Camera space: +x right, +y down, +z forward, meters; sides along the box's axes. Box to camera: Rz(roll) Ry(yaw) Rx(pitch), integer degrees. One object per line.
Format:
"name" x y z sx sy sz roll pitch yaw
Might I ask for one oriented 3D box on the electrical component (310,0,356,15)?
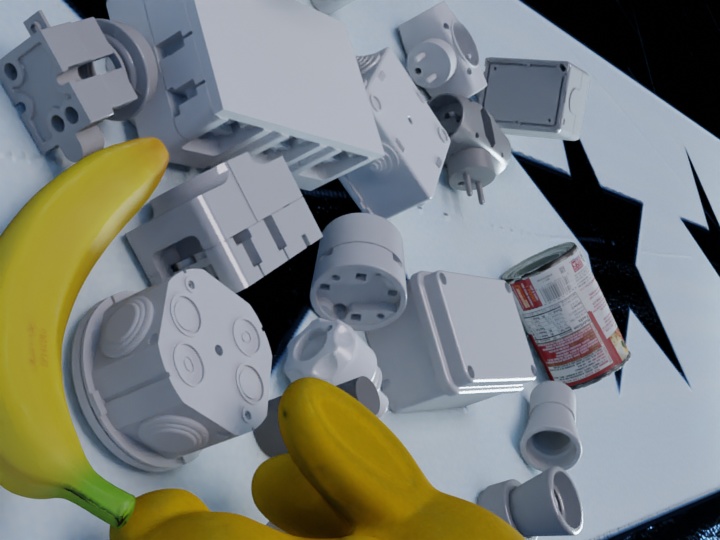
"electrical component" -0.012 -0.207 0.766 0.040 0.046 0.040 39 39 -40

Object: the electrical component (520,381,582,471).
"electrical component" 0.143 0.113 0.799 0.044 0.044 0.065 55 26 -20

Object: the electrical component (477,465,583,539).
"electrical component" 0.109 0.155 0.695 0.045 0.055 0.045 39 39 -40

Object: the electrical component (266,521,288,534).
"electrical component" -0.035 0.142 0.483 0.035 0.035 0.061 50 35 -28

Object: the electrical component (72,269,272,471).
"electrical component" -0.079 0.042 0.463 0.080 0.051 0.080 39 39 -41

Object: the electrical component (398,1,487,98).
"electrical component" 0.062 -0.169 0.864 0.077 0.044 0.079 61 30 -10

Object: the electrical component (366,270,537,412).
"electrical component" 0.059 0.046 0.688 0.113 0.057 0.078 8 63 -58

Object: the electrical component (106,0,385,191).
"electrical component" -0.061 -0.101 0.588 0.150 0.062 0.089 6 65 -58

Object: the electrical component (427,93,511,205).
"electrical component" 0.085 -0.089 0.846 0.077 0.043 0.079 27 48 -49

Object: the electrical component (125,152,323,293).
"electrical component" -0.067 -0.021 0.532 0.055 0.050 0.089 63 29 -7

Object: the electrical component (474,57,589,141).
"electrical component" 0.149 -0.151 0.955 0.061 0.096 0.061 5 94 -59

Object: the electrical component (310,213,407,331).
"electrical component" 0.000 0.000 0.627 0.055 0.055 0.047 45 31 -34

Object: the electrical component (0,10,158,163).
"electrical component" -0.125 -0.087 0.488 0.055 0.048 0.066 -38 103 -53

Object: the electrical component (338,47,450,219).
"electrical component" 0.015 -0.091 0.724 0.099 0.048 0.099 54 31 -22

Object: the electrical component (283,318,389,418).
"electrical component" -0.009 0.058 0.580 0.062 0.043 0.043 47 34 -33
